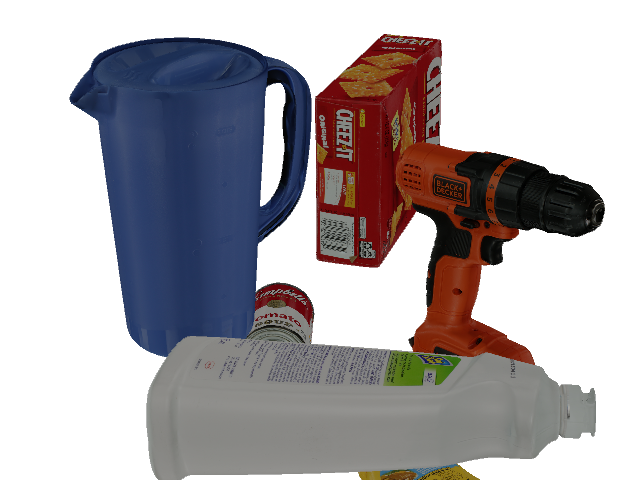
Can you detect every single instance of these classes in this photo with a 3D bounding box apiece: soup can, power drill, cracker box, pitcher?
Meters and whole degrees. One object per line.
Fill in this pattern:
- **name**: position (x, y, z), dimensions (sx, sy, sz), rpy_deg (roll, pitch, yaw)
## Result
- **soup can**: position (-0.042, 0.091, 1.019), dimensions (0.068, 0.068, 0.102), rpy_deg (0, 21, 2)
- **power drill**: position (0.137, 0.023, 0.844), dimensions (0.057, 0.188, 0.185), rpy_deg (-17, 26, -39)
- **cracker box**: position (0.061, -0.093, 1.037), dimensions (0.072, 0.164, 0.213), rpy_deg (9, 28, 19)
- **pitcher**: position (-0.097, -0.034, 0.854), dimensions (0.149, 0.243, 0.144), rpy_deg (10, 29, 17)

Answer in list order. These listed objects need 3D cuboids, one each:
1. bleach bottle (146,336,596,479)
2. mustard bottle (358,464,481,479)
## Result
- **bleach bottle**: position (0.033, 0.100, 0.627), dimensions (0.251, 0.068, 0.102), rpy_deg (1, 18, 8)
- **mustard bottle**: position (0.097, 0.232, 0.971), dimensions (0.096, 0.058, 0.192), rpy_deg (-14, 24, -36)
